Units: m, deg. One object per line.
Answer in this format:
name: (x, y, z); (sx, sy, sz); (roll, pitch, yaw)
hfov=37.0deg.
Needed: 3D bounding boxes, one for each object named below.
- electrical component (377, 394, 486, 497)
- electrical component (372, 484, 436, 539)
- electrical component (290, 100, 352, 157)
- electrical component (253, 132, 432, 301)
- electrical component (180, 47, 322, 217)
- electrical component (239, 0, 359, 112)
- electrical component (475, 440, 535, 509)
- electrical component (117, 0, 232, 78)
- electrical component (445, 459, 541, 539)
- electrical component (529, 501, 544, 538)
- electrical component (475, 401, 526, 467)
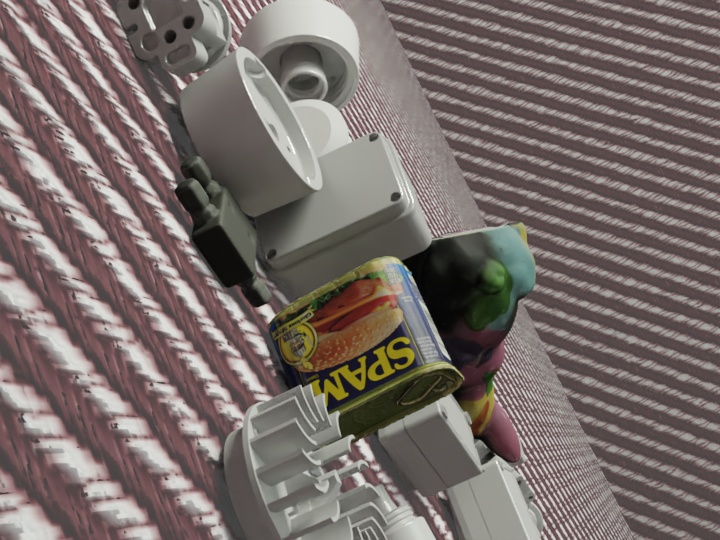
electrical component: (0.045, 0.118, 0.820); (0.096, 0.061, 0.061); (56, 14, -36)
electrical component: (0.021, 0.162, 0.659); (0.062, 0.048, 0.048); (60, 9, 18)
electrical component: (-0.043, -0.090, 0.852); (0.051, 0.080, 0.080); (57, 12, -54)
electrical component: (-0.015, -0.038, 0.765); (0.057, 0.113, 0.078); (55, 14, -52)
electrical component: (-0.078, -0.087, 0.722); (0.108, 0.060, 0.108); (58, 13, -21)
electrical component: (-0.051, -0.177, 0.947); (0.108, 0.108, 0.060); (53, 22, -45)
electrical component: (0.126, 0.199, 1.007); (0.064, 0.042, 0.081); (40, -10, 49)
electrical component: (-0.120, -0.163, 0.716); (0.078, 0.058, 0.057); (66, 14, 10)
electrical component: (0.115, 0.219, 0.917); (0.096, 0.061, 0.062); (69, 12, 23)
electrical component: (0.156, 0.256, 1.068); (0.066, 0.048, 0.055); (64, 18, -3)
electrical component: (0.143, 0.193, 1.145); (0.065, 0.047, 0.076); (56, 14, -30)
